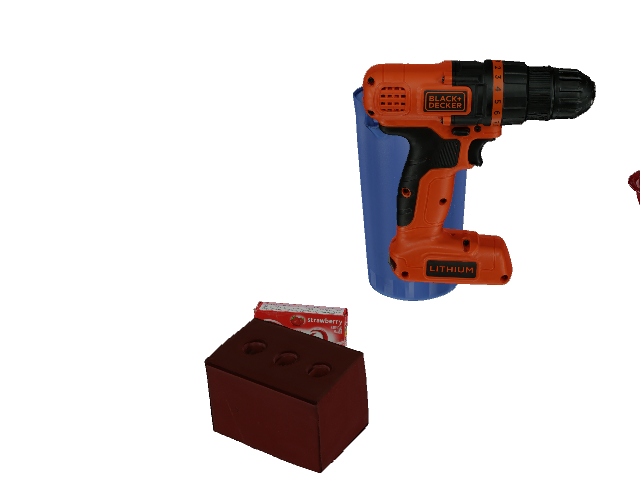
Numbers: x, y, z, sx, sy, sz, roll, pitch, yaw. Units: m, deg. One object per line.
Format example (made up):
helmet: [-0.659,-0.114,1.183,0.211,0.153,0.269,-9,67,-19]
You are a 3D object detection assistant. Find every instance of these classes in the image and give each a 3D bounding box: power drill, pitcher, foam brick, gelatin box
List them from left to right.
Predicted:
foam brick: [-0.019,0.087,0.608,0.078,0.051,0.052,15,33,28]
gelatin box: [-0.020,0.099,1.018,0.089,0.073,0.030,4,14,6]
pitcher: [0.113,-0.062,1.237,0.149,0.243,0.145,-6,22,-8]
power drill: [0.126,-0.057,0.881,0.184,0.188,0.057,2,23,7]

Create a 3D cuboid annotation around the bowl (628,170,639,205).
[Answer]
bowl: [0.374,-0.028,1.017,0.162,0.055,0.162,0,19,0]
